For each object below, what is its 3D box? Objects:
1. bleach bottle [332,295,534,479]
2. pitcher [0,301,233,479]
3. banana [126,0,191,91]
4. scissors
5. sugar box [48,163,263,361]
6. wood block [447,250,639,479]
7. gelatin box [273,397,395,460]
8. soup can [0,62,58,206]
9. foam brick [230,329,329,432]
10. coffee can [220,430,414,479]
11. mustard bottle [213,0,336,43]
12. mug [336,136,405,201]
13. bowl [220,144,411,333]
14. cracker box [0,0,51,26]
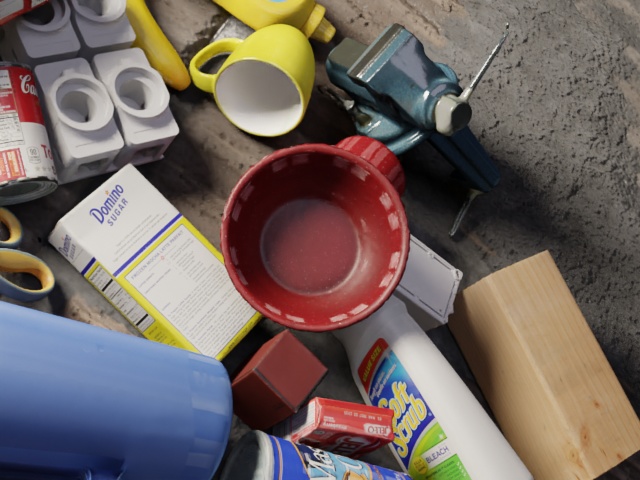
[{"bbox_3d":[0.078,0.137,0.953,0.067,0.103,0.251,-23,73,-45],"label":"bleach bottle"},{"bbox_3d":[-0.190,0.127,0.778,0.242,0.145,0.149,15,85,-26],"label":"pitcher"},{"bbox_3d":[-0.176,-0.231,1.012,0.069,0.037,0.198,-7,71,-31],"label":"banana"},{"bbox_3d":[-0.279,-0.002,0.801,0.201,0.016,0.096,27,33,-54],"label":"scissors"},{"bbox_3d":[-0.135,0.028,0.907,0.176,0.048,0.093,44,51,-1],"label":"sugar box"},{"bbox_3d":[0.214,0.127,1.027,0.090,0.091,0.206,-20,78,-35],"label":"wood block"},{"bbox_3d":[0.010,0.162,0.896,0.073,0.089,0.030,14,61,-23],"label":"gelatin box"},{"bbox_3d":[-0.258,-0.086,0.871,0.068,0.069,0.102,-10,81,-33],"label":"soup can"},{"bbox_3d":[-0.041,0.120,0.896,0.053,0.078,0.051,45,53,-6],"label":"foam brick"},{"bbox_3d":[-0.003,0.220,0.853,0.140,0.103,0.102,20,59,-20],"label":"coffee can"},{"bbox_3d":[-0.067,-0.257,1.071,0.191,0.058,0.096,31,40,-14],"label":"mustard bottle"},{"bbox_3d":[0.018,-0.049,1.012,0.117,0.093,0.081,20,45,23],"label":"mug"},{"bbox_3d":[-0.006,0.001,0.923,0.162,0.055,0.162,1,81,-6],"label":"bowl"},{"bbox_3d":[-0.331,-0.249,0.867,0.214,0.072,0.164,35,51,18],"label":"cracker box"}]
